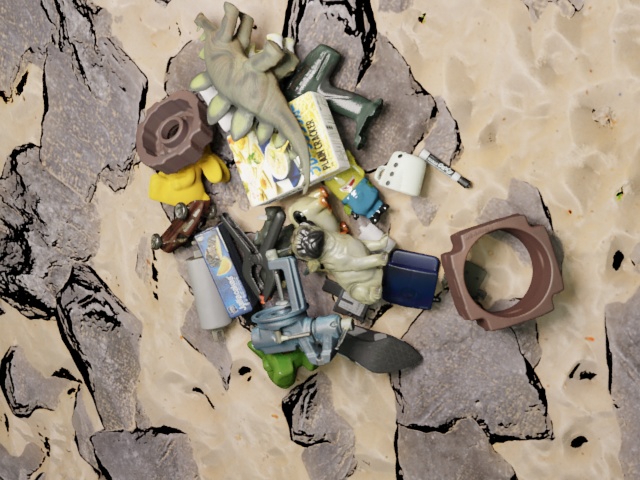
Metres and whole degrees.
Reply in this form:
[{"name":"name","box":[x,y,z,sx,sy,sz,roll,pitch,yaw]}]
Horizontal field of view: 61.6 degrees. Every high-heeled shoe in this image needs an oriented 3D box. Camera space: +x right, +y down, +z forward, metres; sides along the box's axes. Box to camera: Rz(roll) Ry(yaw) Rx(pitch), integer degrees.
[{"name":"high-heeled shoe","box":[0.092,0.226,1.200,0.249,0.145,0.086,16,95,-18]}]

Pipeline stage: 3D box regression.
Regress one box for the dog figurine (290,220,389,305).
[{"name":"dog figurine","box":[0.034,0.052,1.079,0.191,0.121,0.172,7,110,4]}]

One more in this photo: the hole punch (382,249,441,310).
[{"name":"hole punch","box":[0.189,0.090,1.125,0.142,0.092,0.115,9,106,8]}]

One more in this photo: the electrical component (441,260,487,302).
[{"name":"electrical component","box":[0.302,0.086,1.120,0.102,0.045,0.078,25,77,6]}]

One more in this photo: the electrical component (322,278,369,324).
[{"name":"electrical component","box":[0.059,0.124,1.184,0.119,0.048,0.074,29,105,6]}]

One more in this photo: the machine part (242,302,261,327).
[{"name":"machine part","box":[-0.168,0.130,1.245,0.084,0.039,0.138,-15,96,6]}]

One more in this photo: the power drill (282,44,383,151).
[{"name":"power drill","box":[0.012,-0.267,1.114,0.207,0.086,0.232,33,106,13]}]

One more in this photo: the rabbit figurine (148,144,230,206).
[{"name":"rabbit figurine","box":[-0.285,-0.158,1.181,0.162,0.122,0.173,16,99,6]}]

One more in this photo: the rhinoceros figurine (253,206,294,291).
[{"name":"rhinoceros figurine","box":[-0.097,0.019,1.195,0.112,0.073,0.190,9,104,24]}]

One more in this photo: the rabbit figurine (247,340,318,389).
[{"name":"rabbit figurine","box":[-0.093,0.270,1.206,0.159,0.121,0.170,42,144,22]}]

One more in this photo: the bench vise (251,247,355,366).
[{"name":"bench vise","box":[-0.049,0.132,1.073,0.224,0.129,0.240,-11,95,30]}]

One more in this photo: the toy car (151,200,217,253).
[{"name":"toy car","box":[-0.301,-0.027,1.190,0.202,0.089,0.053,-37,63,41]}]

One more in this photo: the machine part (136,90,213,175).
[{"name":"machine part","box":[-0.303,-0.222,1.119,0.179,0.056,0.179,-10,65,22]}]

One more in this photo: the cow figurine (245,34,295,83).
[{"name":"cow figurine","box":[-0.130,-0.358,1.121,0.167,0.068,0.098,-10,87,29]}]

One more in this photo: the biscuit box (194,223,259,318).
[{"name":"biscuit box","box":[-0.204,0.068,1.183,0.059,0.063,0.202,-21,98,8]}]

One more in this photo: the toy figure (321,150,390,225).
[{"name":"toy figure","box":[0.061,-0.110,1.123,0.180,0.089,0.082,43,67,-6]}]

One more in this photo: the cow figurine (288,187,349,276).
[{"name":"cow figurine","box":[-0.002,-0.003,1.137,0.127,0.085,0.194,-22,119,15]}]

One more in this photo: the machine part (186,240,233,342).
[{"name":"machine part","box":[-0.255,0.117,1.245,0.079,0.079,0.243,-9,97,15]}]

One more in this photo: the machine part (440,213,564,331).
[{"name":"machine part","box":[0.352,0.062,1.051,0.201,0.087,0.201,-18,90,-2]}]

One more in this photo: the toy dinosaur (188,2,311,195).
[{"name":"toy dinosaur","box":[-0.130,-0.290,1.023,0.198,0.105,0.472,-51,62,21]}]
